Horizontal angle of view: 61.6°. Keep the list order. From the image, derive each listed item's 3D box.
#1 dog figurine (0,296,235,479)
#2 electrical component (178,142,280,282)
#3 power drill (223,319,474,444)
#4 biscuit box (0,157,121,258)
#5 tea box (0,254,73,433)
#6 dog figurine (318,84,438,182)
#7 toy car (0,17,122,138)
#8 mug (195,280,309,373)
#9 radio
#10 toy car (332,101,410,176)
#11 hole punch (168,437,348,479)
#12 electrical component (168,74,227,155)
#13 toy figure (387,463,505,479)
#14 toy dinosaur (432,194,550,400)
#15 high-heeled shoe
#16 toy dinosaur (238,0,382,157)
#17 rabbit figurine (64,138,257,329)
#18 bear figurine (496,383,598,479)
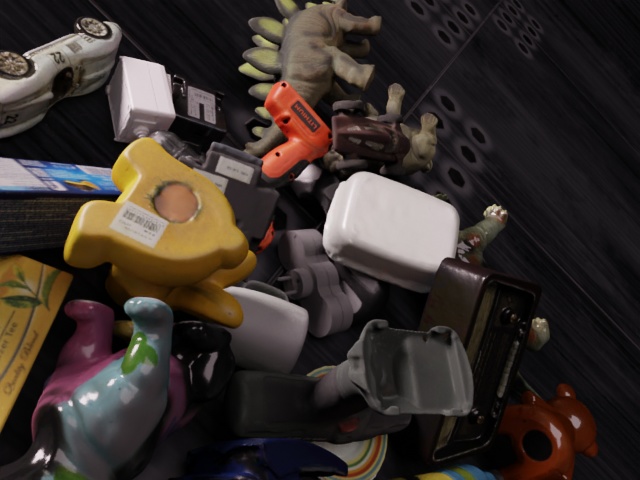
[{"bbox_3d":[-0.161,0.161,0.420,0.191,0.109,0.219,45,51,-56],"label":"dog figurine"},{"bbox_3d":[-0.109,-0.033,0.576,0.115,0.134,0.058,21,5,-17],"label":"electrical component"},{"bbox_3d":[0.043,0.141,0.498,0.232,0.207,0.086,11,64,-27],"label":"power drill"},{"bbox_3d":[-0.237,-0.029,0.459,0.059,0.062,0.202,35,14,15],"label":"biscuit box"},{"bbox_3d":[-0.272,0.089,0.407,0.098,0.068,0.170,26,49,-24],"label":"tea box"},{"bbox_3d":[0.098,-0.129,0.860,0.172,0.121,0.190,38,58,-7],"label":"dog figurine"},{"bbox_3d":[-0.285,-0.179,0.580,0.056,0.073,0.202,40,44,-6],"label":"toy car"},{"bbox_3d":[-0.074,0.083,0.570,0.107,0.080,0.110,24,43,-16],"label":"mug"},{"bbox_3d":[0.176,0.143,0.643,0.131,0.073,0.229,10,99,-38],"label":"radio"},{"bbox_3d":[0.073,-0.132,0.717,0.202,0.053,0.089,-6,96,-61],"label":"toy car"},{"bbox_3d":[-0.051,0.209,0.466,0.115,0.142,0.092,52,42,-18],"label":"hole punch"},{"bbox_3d":[-0.160,-0.143,0.679,0.075,0.048,0.119,17,50,-29],"label":"electrical component"},{"bbox_3d":[0.131,0.293,0.592,0.180,0.082,0.089,-6,51,-35],"label":"toy figure"},{"bbox_3d":[0.216,0.083,0.789,0.192,0.131,0.405,-16,76,-32],"label":"toy dinosaur"},{"bbox_3d":[-0.001,-0.002,0.718,0.249,0.086,0.145,37,74,12],"label":"high-heeled shoe"},{"bbox_3d":[-0.021,-0.265,0.823,0.199,0.105,0.471,17,50,-6],"label":"toy dinosaur"},{"bbox_3d":[-0.137,0.014,0.490,0.162,0.173,0.122,22,50,-19],"label":"rabbit figurine"},{"bbox_3d":[0.303,0.267,0.745,0.195,0.132,0.120,11,58,-57],"label":"bear figurine"}]
